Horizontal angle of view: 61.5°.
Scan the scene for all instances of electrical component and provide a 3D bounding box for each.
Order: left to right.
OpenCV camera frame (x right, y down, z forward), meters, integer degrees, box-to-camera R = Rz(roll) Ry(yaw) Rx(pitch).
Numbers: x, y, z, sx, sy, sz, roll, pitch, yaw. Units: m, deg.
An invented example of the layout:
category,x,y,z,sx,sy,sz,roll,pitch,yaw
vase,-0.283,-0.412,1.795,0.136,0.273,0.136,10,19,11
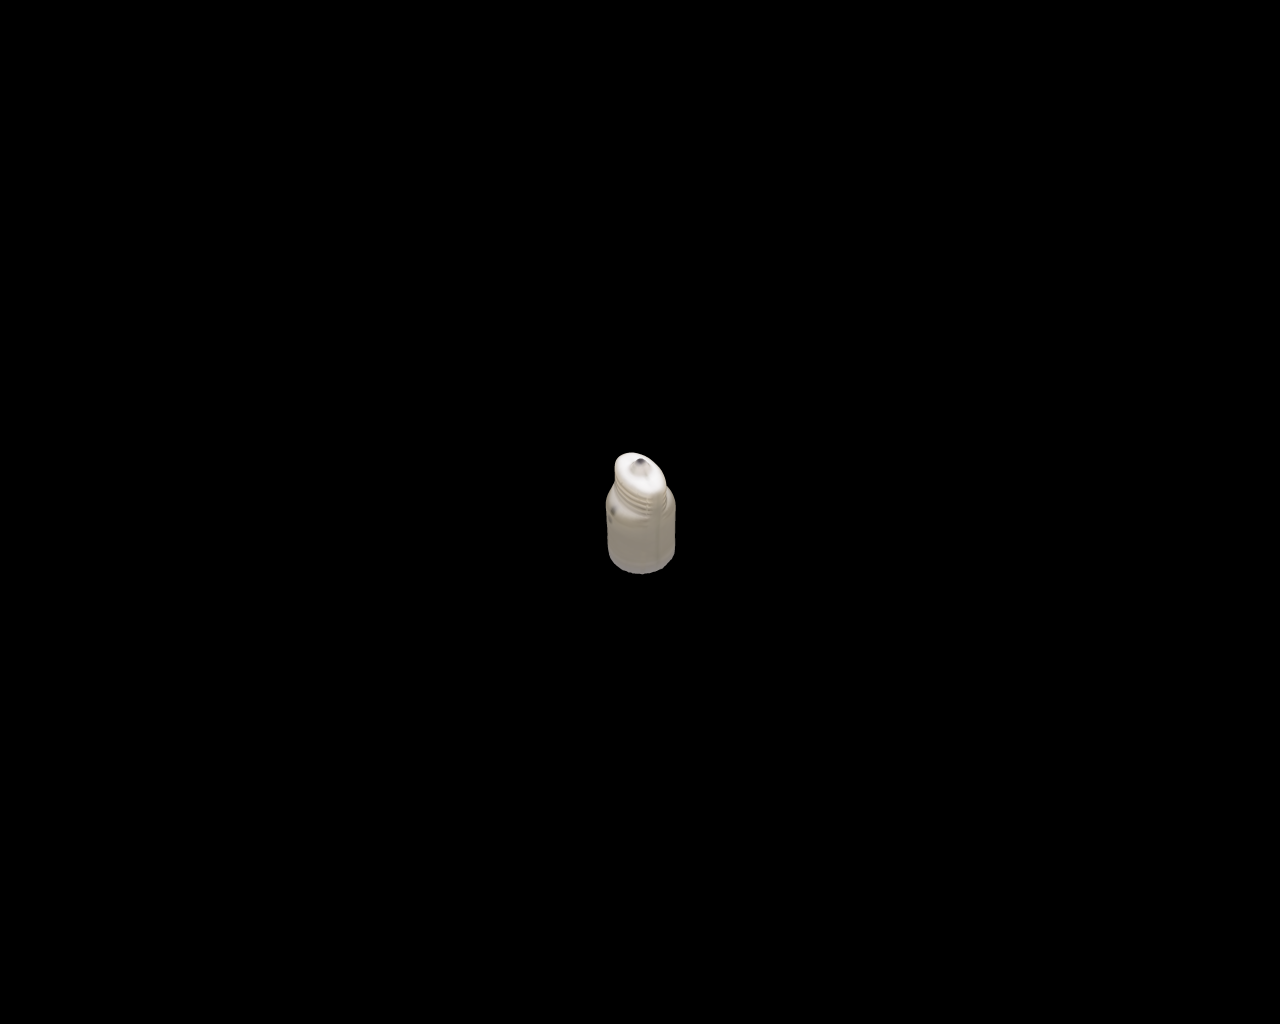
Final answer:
category,x,y,z,sx,sy,sz,roll,pitch,yaw
electrical component,0.001,-0.003,0.650,0.043,0.080,0.043,0,45,0
